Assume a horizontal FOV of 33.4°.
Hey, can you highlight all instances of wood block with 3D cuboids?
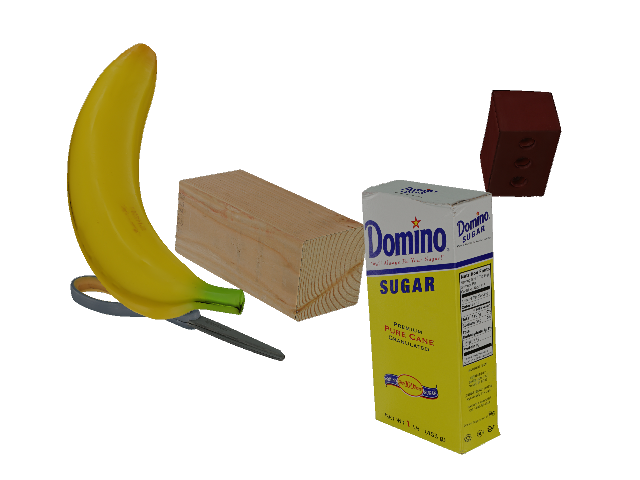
[{"bbox_3d":[-0.057,0.000,1.137,0.090,0.090,0.206,-13,28,-41],"label":"wood block"}]

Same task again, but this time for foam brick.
[{"bbox_3d":[0.169,-0.083,0.912,0.053,0.051,0.078,0,-43,-1],"label":"foam brick"}]

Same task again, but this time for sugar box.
[{"bbox_3d":[0.076,0.050,0.745,0.048,0.176,0.094,-18,18,-36],"label":"sugar box"}]

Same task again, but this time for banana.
[{"bbox_3d":[-0.099,-0.028,0.561,0.069,0.198,0.037,-12,-36,-16],"label":"banana"}]

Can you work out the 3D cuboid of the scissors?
[{"bbox_3d":[-0.109,0.054,0.885,0.202,0.016,0.096,12,24,15],"label":"scissors"}]
